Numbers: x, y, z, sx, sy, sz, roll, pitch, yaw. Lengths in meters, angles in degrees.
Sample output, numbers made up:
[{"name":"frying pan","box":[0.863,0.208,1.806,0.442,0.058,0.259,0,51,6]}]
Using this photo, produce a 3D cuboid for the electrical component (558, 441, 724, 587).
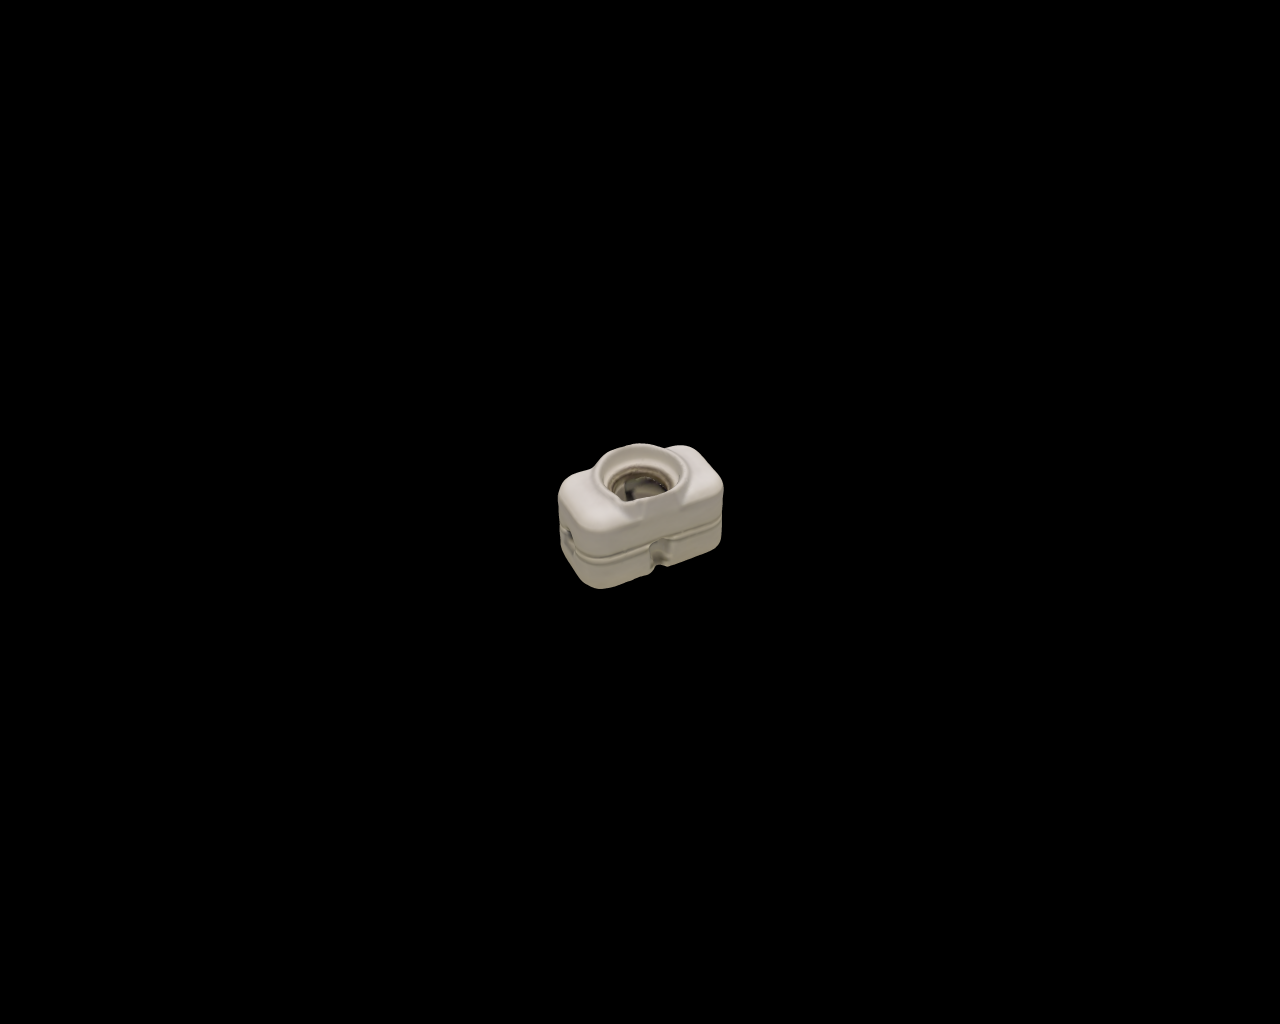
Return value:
[{"name":"electrical component","box":[0.001,-0.003,0.650,0.095,0.059,0.054,-18,44,-19]}]
